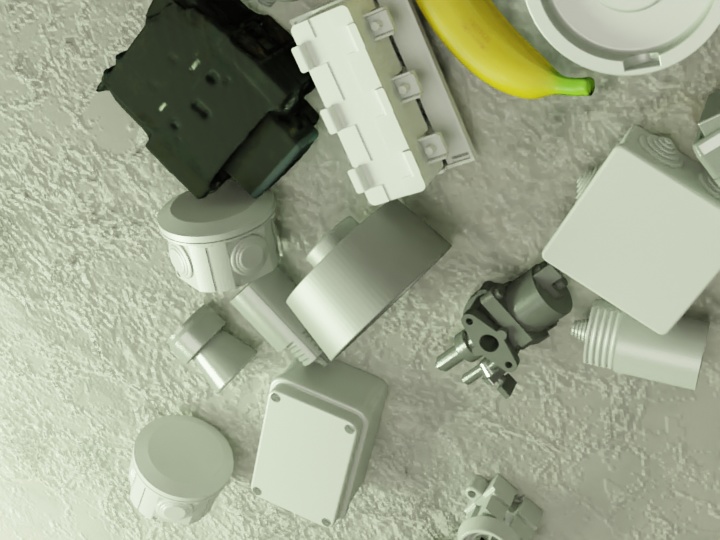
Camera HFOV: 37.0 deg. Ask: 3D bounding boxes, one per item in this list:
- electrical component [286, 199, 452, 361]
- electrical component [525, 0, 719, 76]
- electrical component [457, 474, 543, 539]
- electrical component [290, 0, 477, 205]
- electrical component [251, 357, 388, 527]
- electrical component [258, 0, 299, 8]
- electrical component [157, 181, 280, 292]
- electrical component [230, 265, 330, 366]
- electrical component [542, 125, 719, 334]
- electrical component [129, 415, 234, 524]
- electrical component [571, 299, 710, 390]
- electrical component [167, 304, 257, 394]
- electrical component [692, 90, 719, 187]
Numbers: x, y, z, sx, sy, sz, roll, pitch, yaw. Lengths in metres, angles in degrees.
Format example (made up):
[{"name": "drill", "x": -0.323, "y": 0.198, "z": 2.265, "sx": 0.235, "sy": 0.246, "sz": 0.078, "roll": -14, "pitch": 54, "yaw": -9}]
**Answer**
[{"name": "electrical component", "x": 0.000, "y": 0.000, "z": 0.696, "sx": 0.060, "sy": 0.108, "sz": 0.108, "roll": 46, "pitch": 126, "yaw": 4}, {"name": "electrical component", "x": 0.145, "y": -0.163, "z": 0.565, "sx": 0.108, "sy": 0.060, "sz": 0.108, "roll": 11, "pitch": 120, "yaw": 19}, {"name": "electrical component", "x": 0.099, "y": 0.188, "z": 0.780, "sx": 0.066, "sy": 0.055, "sz": 0.048, "roll": 40, "pitch": 125, "yaw": 0}, {"name": "electrical component", "x": 0.010, "y": -0.107, "z": 0.657, "sx": 0.079, "sy": 0.063, "sz": 0.121, "roll": -15, "pitch": 109, "yaw": 31}, {"name": "electrical component", "x": -0.032, "y": 0.127, "z": 0.807, "sx": 0.078, "sy": 0.057, "sz": 0.113, "roll": 21, "pitch": 123, "yaw": 13}, {"name": "electrical component", "x": -0.043, "y": -0.195, "z": 0.646, "sx": 0.043, "sy": 0.043, "sz": 0.081, "roll": 33, "pitch": 125, "yaw": 6}, {"name": "electrical component", "x": -0.095, "y": -0.025, "z": 0.741, "sx": 0.080, "sy": 0.080, "sz": 0.051, "roll": 5, "pitch": 123, "yaw": 22}, {"name": "electrical component", "x": -0.050, "y": 0.037, "z": 0.775, "sx": 0.081, "sy": 0.043, "sz": 0.043, "roll": 47, "pitch": 125, "yaw": -5}, {"name": "electrical component", "x": 0.171, "y": -0.025, "z": 0.635, "sx": 0.100, "sy": 0.048, "sz": 0.099, "roll": 33, "pitch": 125, "yaw": 5}, {"name": "electrical component", "x": -0.146, "y": 0.161, "z": 0.865, "sx": 0.080, "sy": 0.080, "sz": 0.051, "roll": 31, "pitch": 130, "yaw": 7}, {"name": "electrical component", "x": 0.174, "y": 0.045, "z": 0.675, "sx": 0.081, "sy": 0.043, "sz": 0.043, "roll": 12, "pitch": 121, "yaw": 19}, {"name": "electrical component", "x": -0.112, "y": 0.059, "z": 0.815, "sx": 0.055, "sy": 0.045, "sz": 0.045, "roll": 44, "pitch": 125, "yaw": -2}, {"name": "electrical component", "x": 0.231, "y": -0.081, "z": 0.569, "sx": 0.096, "sy": 0.061, "sz": 0.061, "roll": -34, "pitch": 99, "yaw": 34}]
